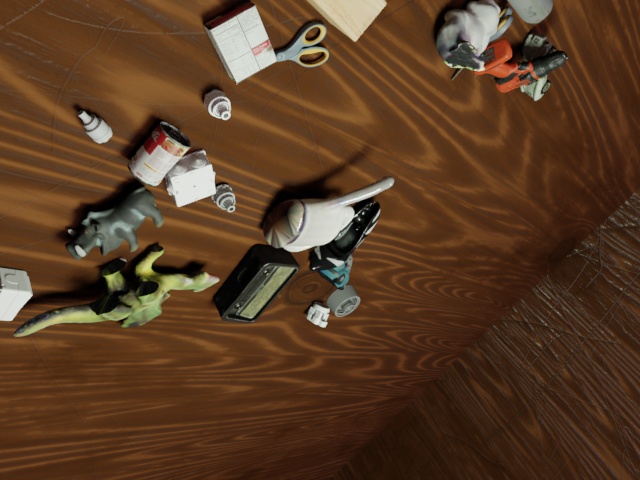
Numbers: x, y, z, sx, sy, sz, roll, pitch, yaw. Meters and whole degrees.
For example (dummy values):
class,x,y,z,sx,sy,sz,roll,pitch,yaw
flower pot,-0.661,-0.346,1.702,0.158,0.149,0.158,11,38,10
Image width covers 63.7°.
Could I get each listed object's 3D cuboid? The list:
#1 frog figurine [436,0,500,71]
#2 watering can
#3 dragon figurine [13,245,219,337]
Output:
class,x,y,z,sx,sy,sz,roll,pitch,yaw
frog figurine,0.325,-0.464,1.131,0.136,0.161,0.122,23,-14,-33
watering can,0.004,-0.063,1.254,0.225,0.105,0.342,0,-30,-44
dragon figurine,-0.427,0.149,1.154,0.413,0.124,0.237,-24,-28,-17
